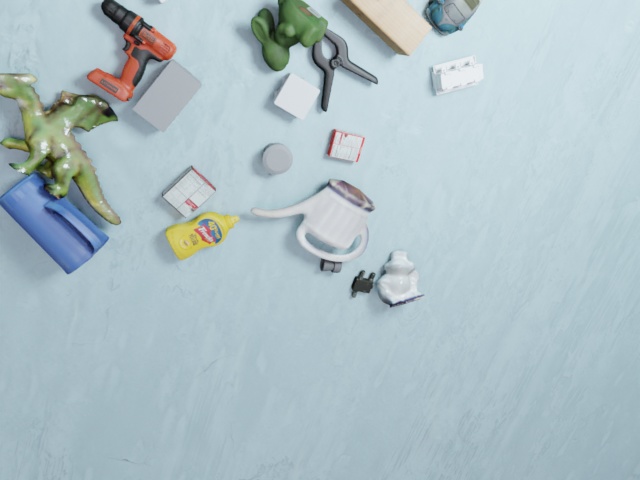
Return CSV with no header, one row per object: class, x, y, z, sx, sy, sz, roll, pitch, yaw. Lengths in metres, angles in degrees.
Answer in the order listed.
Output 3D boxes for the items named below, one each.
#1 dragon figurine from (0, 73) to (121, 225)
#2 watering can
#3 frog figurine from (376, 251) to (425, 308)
dragon figurine,-0.585,-0.233,1.226,0.405,0.124,0.243,39,90,-32
watering can,0.004,-0.071,1.415,0.345,0.105,0.223,29,101,-21
frog figurine,0.233,0.117,1.560,0.137,0.121,0.161,-17,78,3
